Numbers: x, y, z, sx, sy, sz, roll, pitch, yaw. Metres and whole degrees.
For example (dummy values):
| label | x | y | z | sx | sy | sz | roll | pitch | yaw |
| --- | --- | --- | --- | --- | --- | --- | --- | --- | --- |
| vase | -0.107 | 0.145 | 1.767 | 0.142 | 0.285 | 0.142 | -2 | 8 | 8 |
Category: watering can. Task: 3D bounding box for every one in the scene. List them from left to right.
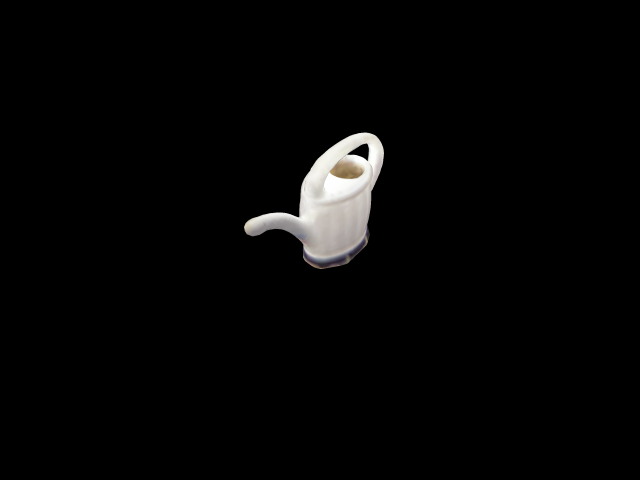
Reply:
| label | x | y | z | sx | sy | sz | roll | pitch | yaw |
| --- | --- | --- | --- | --- | --- | --- | --- | --- | --- |
| watering can | 0.003 | -0.043 | 0.850 | 0.105 | 0.219 | 0.353 | 26 | 47 | 27 |
